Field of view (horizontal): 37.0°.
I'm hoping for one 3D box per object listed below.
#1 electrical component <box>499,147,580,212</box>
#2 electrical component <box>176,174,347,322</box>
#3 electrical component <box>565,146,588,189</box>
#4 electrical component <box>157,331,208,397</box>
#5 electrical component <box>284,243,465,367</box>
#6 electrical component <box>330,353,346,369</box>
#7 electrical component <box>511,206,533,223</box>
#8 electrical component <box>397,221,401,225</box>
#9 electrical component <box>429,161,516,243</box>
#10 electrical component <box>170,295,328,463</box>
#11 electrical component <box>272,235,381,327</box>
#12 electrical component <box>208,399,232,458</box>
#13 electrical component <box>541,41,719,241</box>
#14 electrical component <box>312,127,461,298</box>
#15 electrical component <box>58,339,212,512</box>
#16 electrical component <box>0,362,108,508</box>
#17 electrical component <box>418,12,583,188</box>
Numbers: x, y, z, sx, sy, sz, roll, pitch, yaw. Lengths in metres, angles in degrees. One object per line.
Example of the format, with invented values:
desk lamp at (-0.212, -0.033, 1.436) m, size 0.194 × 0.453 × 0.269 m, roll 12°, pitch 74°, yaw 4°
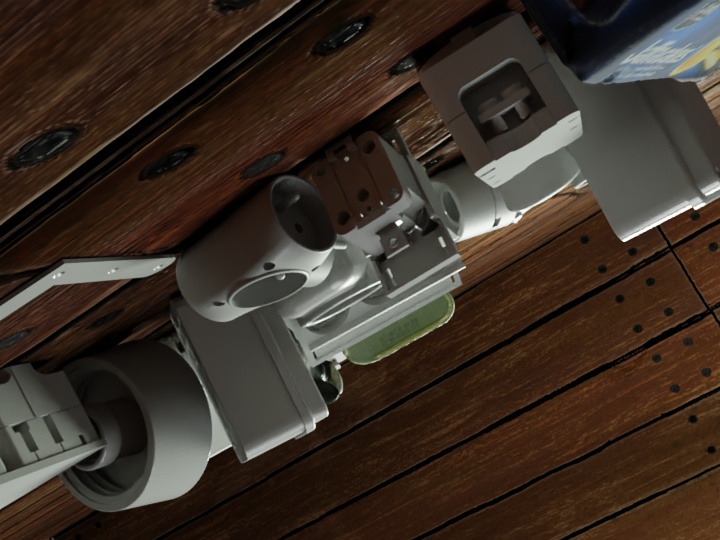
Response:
electrical component at (0.080, -0.069, 0.565) m, size 0.044 × 0.065 × 0.044 m, roll -33°, pitch -169°, yaw 7°
electrical component at (-0.040, -0.009, 0.549) m, size 0.077 × 0.044 × 0.079 m, roll -34°, pitch 157°, yaw 36°
electrical component at (0.149, -0.091, 0.733) m, size 0.108 × 0.060 × 0.108 m, roll -30°, pitch 174°, yaw -4°
electrical component at (-0.134, 0.073, 0.786) m, size 0.047 × 0.055 × 0.055 m, roll -24°, pitch 172°, yaw -20°
electrical component at (0.000, 0.000, 0.731) m, size 0.121 × 0.078 × 0.063 m, roll -28°, pitch -157°, yaw -16°
electrical component at (-0.043, 0.061, 0.999) m, size 0.121 × 0.063 × 0.078 m, roll -30°, pitch 133°, yaw 3°
electrical component at (0.136, -0.073, 0.903) m, size 0.062 × 0.048 × 0.048 m, roll -38°, pitch 173°, yaw 8°
electrical component at (0.012, -0.039, 0.623) m, size 0.040 × 0.040 × 0.046 m, roll -33°, pitch 168°, yaw 25°
electrical component at (0.076, -0.050, 0.766) m, size 0.047 × 0.055 × 0.055 m, roll -22°, pitch 171°, yaw -27°
electrical component at (-0.072, 0.061, 0.690) m, size 0.057 × 0.113 × 0.078 m, roll -25°, pitch 173°, yaw -14°
electrical component at (-0.022, -0.006, 0.636) m, size 0.054 × 0.059 × 0.095 m, roll -32°, pitch 174°, yaw 18°
electrical component at (-0.171, 0.126, 0.842) m, size 0.109 × 0.056 × 0.109 m, roll -26°, pitch -161°, yaw -31°
electrical component at (0.144, -0.080, 0.561) m, size 0.057 × 0.113 × 0.078 m, roll -30°, pitch 174°, yaw 29°
electrical component at (0.011, -0.033, 0.530) m, size 0.042 × 0.081 × 0.064 m, roll -32°, pitch 151°, yaw 15°
electrical component at (-0.155, 0.101, 0.687) m, size 0.108 × 0.108 × 0.060 m, roll -34°, pitch 167°, yaw 31°
electrical component at (-0.232, 0.106, 0.565) m, size 0.105 × 0.060 × 0.186 m, roll -31°, pitch 174°, yaw 13°
electrical component at (0.063, -0.076, 0.478) m, size 0.050 × 0.055 × 0.089 m, roll -31°, pitch 174°, yaw 11°
